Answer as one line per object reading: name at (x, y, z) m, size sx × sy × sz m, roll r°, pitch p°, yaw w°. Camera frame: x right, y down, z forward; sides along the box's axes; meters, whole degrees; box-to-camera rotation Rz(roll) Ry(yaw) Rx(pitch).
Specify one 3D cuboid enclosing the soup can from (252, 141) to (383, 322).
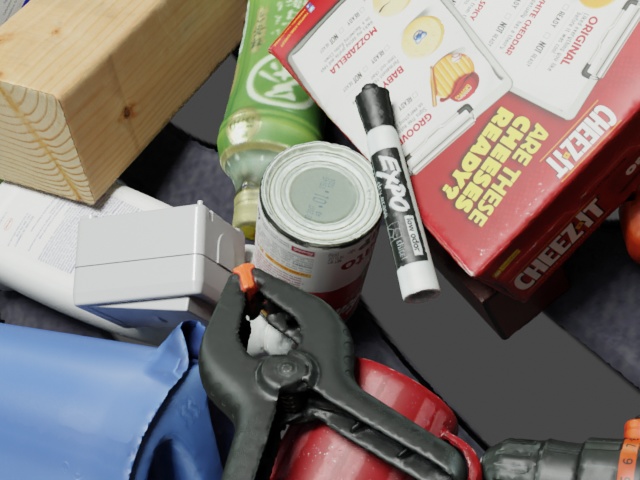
soup can at (-0.004, 0.001, 0.591) m, size 0.068 × 0.102 × 0.068 m, roll 3°, pitch 59°, yaw -5°

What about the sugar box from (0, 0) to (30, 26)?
sugar box at (-0.212, -0.166, 0.773) m, size 0.048 × 0.176 × 0.093 m, roll 7°, pitch 65°, yaw 26°

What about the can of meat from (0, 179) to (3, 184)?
can of meat at (-0.242, -0.062, 0.774) m, size 0.084 × 0.102 × 0.057 m, roll 21°, pitch 72°, yaw 34°

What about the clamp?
clamp at (-0.021, 0.081, 0.517) m, size 0.120 × 0.039 × 0.172 m, roll -18°, pitch 42°, yaw -21°

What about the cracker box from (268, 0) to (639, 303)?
cracker box at (0.090, -0.097, 0.585) m, size 0.164 × 0.072 × 0.214 m, roll -48°, pitch 53°, yaw 13°

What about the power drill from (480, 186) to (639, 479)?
power drill at (0.181, 0.065, 0.544) m, size 0.185 × 0.057 × 0.187 m, roll 4°, pitch 66°, yaw 23°

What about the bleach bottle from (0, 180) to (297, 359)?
bleach bottle at (-0.114, 0.026, 0.692) m, size 0.251 × 0.068 × 0.102 m, roll 23°, pitch 74°, yaw 30°

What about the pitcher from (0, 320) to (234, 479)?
pitcher at (-0.158, 0.124, 0.623) m, size 0.243 × 0.145 × 0.149 m, roll 8°, pitch 53°, yaw 31°

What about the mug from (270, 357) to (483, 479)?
mug at (0.031, 0.117, 0.557) m, size 0.117 × 0.093 × 0.081 m, roll 11°, pitch 61°, yaw 39°

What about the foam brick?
foam brick at (0.096, 0.008, 0.616) m, size 0.053 × 0.051 × 0.078 m, roll -39°, pitch 53°, yaw 0°

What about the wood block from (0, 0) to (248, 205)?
wood block at (-0.140, -0.132, 0.733) m, size 0.090 × 0.091 × 0.205 m, roll 16°, pitch 49°, yaw 24°

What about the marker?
marker at (0.038, -0.027, 0.540) m, size 0.020 × 0.020 × 0.121 m, roll -18°, pitch 66°, yaw 13°
